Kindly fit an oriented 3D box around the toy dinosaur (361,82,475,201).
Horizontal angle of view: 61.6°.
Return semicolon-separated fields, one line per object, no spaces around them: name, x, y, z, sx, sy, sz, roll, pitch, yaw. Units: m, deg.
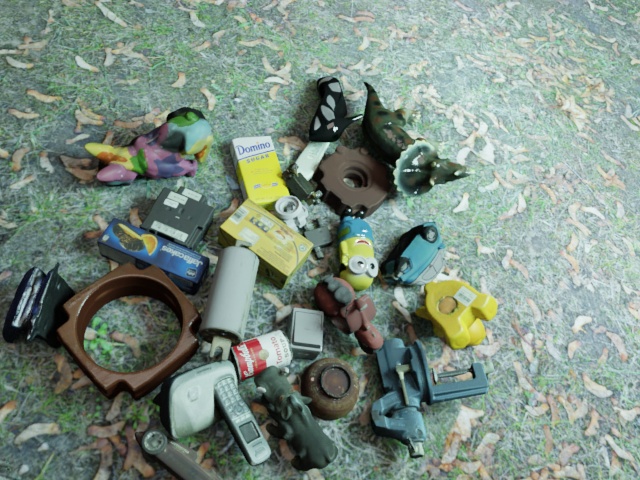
toy dinosaur;0.172;-0.236;1.244;0.405;0.131;0.192;48;30;23

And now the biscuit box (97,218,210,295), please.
biscuit box;-0.313;0.032;1.021;0.203;0.059;0.063;23;57;-2

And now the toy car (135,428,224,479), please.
toy car;-0.207;0.361;0.845;0.202;0.089;0.053;36;60;8

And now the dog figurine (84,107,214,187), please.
dog figurine;-0.344;-0.179;1.072;0.219;0.191;0.108;-16;72;-40

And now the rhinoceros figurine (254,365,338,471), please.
rhinoceros figurine;-0.047;0.302;0.911;0.073;0.112;0.190;-31;81;-26

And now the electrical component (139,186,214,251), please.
electrical component;-0.279;-0.043;1.076;0.115;0.058;0.134;26;57;-2

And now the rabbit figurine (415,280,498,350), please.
rabbit figurine;0.268;0.158;1.070;0.163;0.173;0.122;26;78;43

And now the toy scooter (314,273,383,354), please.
toy scooter;0.052;0.123;1.008;0.075;0.135;0.184;-35;59;-17

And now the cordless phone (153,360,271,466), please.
cordless phone;-0.169;0.294;0.864;0.184;0.088;0.146;53;29;20

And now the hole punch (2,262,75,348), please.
hole punch;-0.482;0.112;0.901;0.092;0.115;0.142;9;58;-1

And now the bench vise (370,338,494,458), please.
bench vise;0.205;0.273;0.980;0.241;0.128;0.224;-10;43;0

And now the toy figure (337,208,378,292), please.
toy figure;0.075;0.022;1.125;0.082;0.089;0.180;-4;53;-4

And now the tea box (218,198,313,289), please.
tea box;-0.111;0.006;1.087;0.170;0.068;0.098;37;59;6

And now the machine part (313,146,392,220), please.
machine part;0.076;-0.133;1.227;0.179;0.056;0.179;7;61;-12

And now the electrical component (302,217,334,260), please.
electrical component;-0.002;-0.003;1.150;0.063;0.021;0.094;-15;65;-23

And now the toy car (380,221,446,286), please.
toy car;0.210;0.042;1.139;0.103;0.109;0.161;43;66;-10

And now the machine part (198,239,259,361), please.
machine part;-0.161;0.099;0.961;0.079;0.079;0.243;13;55;-8

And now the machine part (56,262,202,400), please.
machine part;-0.325;0.157;0.931;0.201;0.087;0.201;44;61;12

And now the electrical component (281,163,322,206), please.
electrical component;-0.036;-0.118;1.168;0.102;0.045;0.078;51;23;1

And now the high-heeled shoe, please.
high-heeled shoe;0.001;-0.312;1.292;0.145;0.086;0.249;-24;43;-11
